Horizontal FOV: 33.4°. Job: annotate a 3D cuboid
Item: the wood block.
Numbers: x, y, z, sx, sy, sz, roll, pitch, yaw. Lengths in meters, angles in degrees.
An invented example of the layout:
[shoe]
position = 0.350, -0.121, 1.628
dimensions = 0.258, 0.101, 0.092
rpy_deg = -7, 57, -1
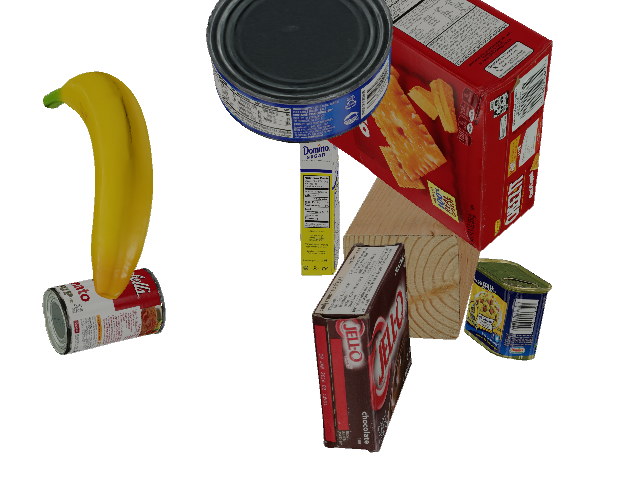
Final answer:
[wood block]
position = 0.087, -0.002, 0.919
dimensions = 0.091, 0.090, 0.206
rpy_deg = 1, 23, 14

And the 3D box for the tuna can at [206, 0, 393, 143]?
[tuna can]
position = -0.009, -0.088, 0.500
dimensions = 0.086, 0.086, 0.034
rpy_deg = 0, -32, 2

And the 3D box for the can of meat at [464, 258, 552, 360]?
[can of meat]
position = 0.203, 0.075, 1.171
dimensions = 0.057, 0.084, 0.102
rpy_deg = 2, 16, -20

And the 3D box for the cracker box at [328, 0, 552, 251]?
[cracker box]
position = 0.057, -0.113, 0.766
dimensions = 0.072, 0.164, 0.214
rpy_deg = -39, 59, -22

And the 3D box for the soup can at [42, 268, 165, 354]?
[soup can]
position = -0.213, 0.070, 1.050
dimensions = 0.102, 0.068, 0.069
rpy_deg = -12, 6, -32

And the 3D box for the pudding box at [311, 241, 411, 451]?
[pudding box]
position = 0.028, 0.062, 0.658
dimensions = 0.039, 0.090, 0.113
rpy_deg = 1, 23, 13

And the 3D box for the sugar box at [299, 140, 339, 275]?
[sugar box]
position = -0.001, -0.056, 1.257
dimensions = 0.048, 0.176, 0.093
rpy_deg = -1, 24, 5

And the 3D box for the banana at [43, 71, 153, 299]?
[banana]
position = -0.137, -0.052, 0.694
dimensions = 0.037, 0.198, 0.070
rpy_deg = 15, -54, -37
